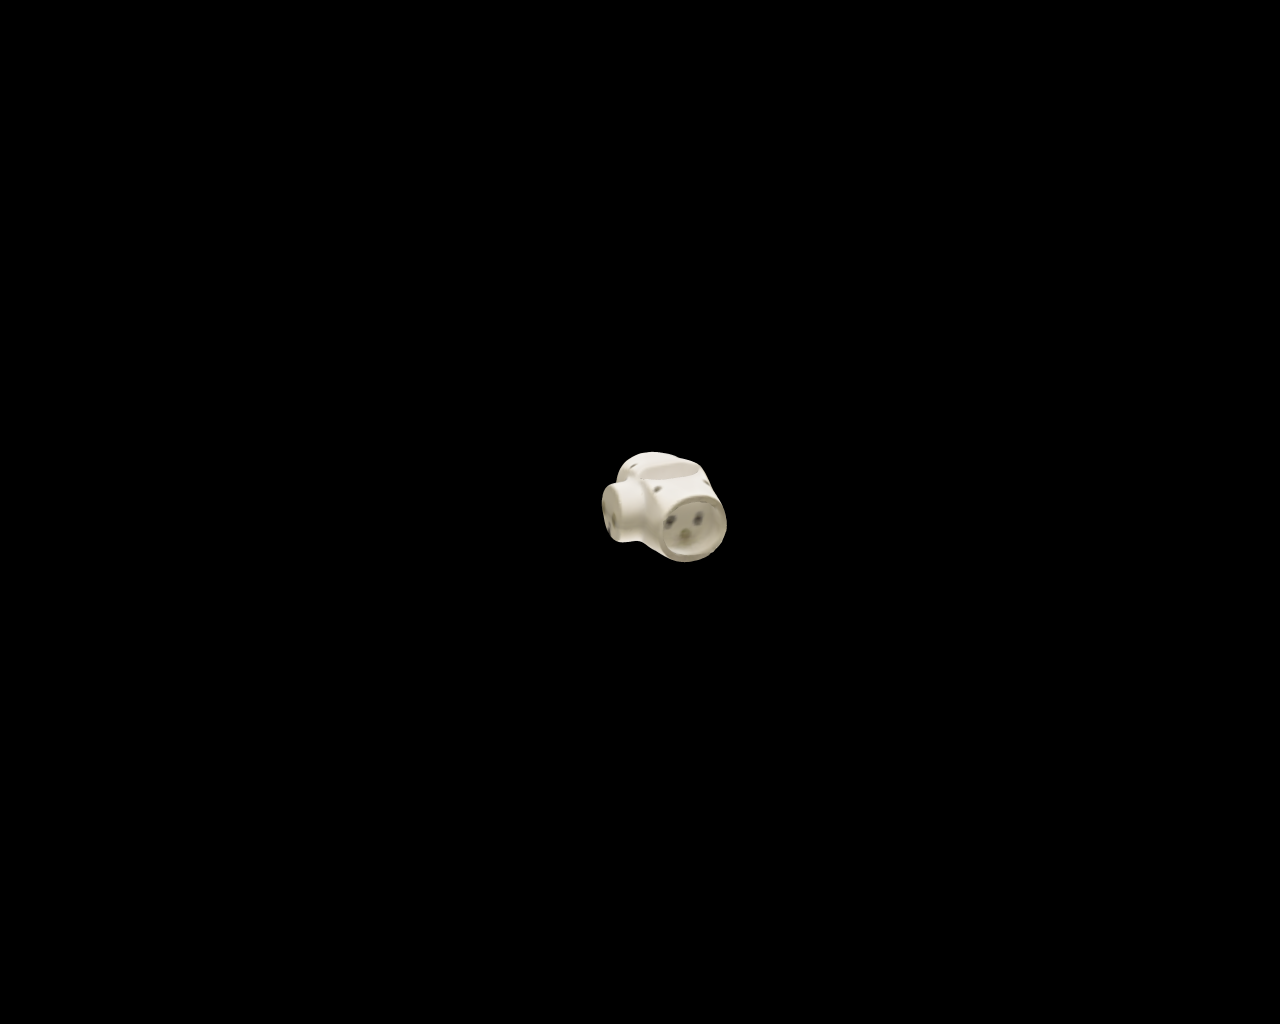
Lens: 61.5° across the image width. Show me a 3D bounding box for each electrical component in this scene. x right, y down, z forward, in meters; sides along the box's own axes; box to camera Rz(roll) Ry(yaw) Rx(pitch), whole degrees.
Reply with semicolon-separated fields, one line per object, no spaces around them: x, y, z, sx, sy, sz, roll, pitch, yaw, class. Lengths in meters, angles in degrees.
0.001;-0.003;0.650;0.079;0.043;0.077;-8;26;-18;electrical component
